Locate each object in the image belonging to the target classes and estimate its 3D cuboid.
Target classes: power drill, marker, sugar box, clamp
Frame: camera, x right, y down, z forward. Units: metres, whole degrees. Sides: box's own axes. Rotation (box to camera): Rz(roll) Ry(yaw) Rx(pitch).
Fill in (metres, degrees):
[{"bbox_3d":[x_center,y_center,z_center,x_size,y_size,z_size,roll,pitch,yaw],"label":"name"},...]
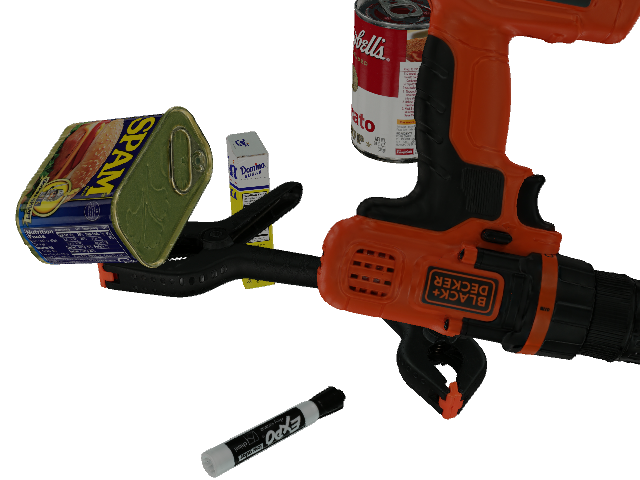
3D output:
[{"bbox_3d":[0.103,-0.039,0.513,0.184,0.188,0.057,11,3,-2],"label":"power drill"},{"bbox_3d":[-0.030,0.133,0.755,0.120,0.020,0.020,-23,13,-35],"label":"marker"},{"bbox_3d":[-0.088,-0.038,1.331,0.048,0.176,0.093,-9,24,-10],"label":"sugar box"},{"bbox_3d":[-0.086,0.004,0.921,0.210,0.036,0.164,-7,32,-9],"label":"clamp"},{"bbox_3d":[0.114,0.088,0.960,0.120,0.039,0.171,-8,40,-9],"label":"clamp"}]

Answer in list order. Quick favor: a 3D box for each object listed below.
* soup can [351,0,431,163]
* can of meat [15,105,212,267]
[{"bbox_3d":[0.055,-0.113,0.731,0.068,0.102,0.068,1,33,-1],"label":"soup can"},{"bbox_3d":[-0.126,-0.032,0.652,0.084,0.102,0.057,-2,-44,29],"label":"can of meat"}]
